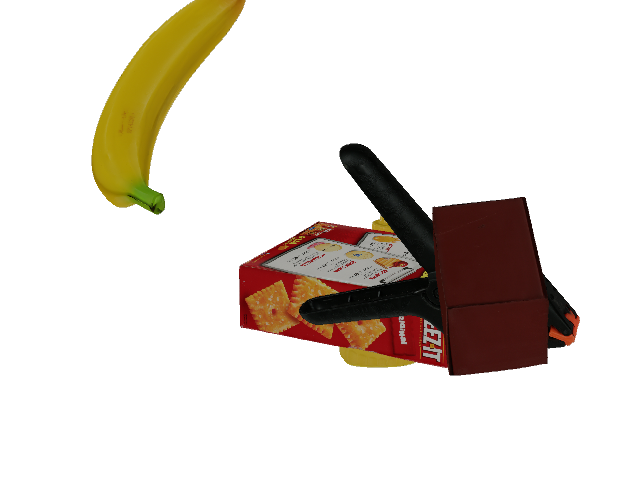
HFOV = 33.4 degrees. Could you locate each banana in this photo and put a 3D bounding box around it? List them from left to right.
[{"bbox_3d":[-0.100,-0.087,0.666,0.070,0.197,0.037,2,-37,16],"label":"banana"}]

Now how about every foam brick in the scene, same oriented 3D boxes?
[{"bbox_3d":[0.088,0.023,0.557,0.051,0.053,0.078,-5,43,4],"label":"foam brick"}]

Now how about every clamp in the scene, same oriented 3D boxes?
[{"bbox_3d":[0.089,0.021,0.781,0.210,0.165,0.036,16,37,13],"label":"clamp"}]

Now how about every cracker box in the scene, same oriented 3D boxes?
[{"bbox_3d":[0.055,0.047,1.001,0.214,0.072,0.164,9,19,25],"label":"cracker box"}]

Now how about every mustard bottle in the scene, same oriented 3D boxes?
[{"bbox_3d":[0.076,0.053,1.264,0.096,0.192,0.058,0,14,-13],"label":"mustard bottle"}]
